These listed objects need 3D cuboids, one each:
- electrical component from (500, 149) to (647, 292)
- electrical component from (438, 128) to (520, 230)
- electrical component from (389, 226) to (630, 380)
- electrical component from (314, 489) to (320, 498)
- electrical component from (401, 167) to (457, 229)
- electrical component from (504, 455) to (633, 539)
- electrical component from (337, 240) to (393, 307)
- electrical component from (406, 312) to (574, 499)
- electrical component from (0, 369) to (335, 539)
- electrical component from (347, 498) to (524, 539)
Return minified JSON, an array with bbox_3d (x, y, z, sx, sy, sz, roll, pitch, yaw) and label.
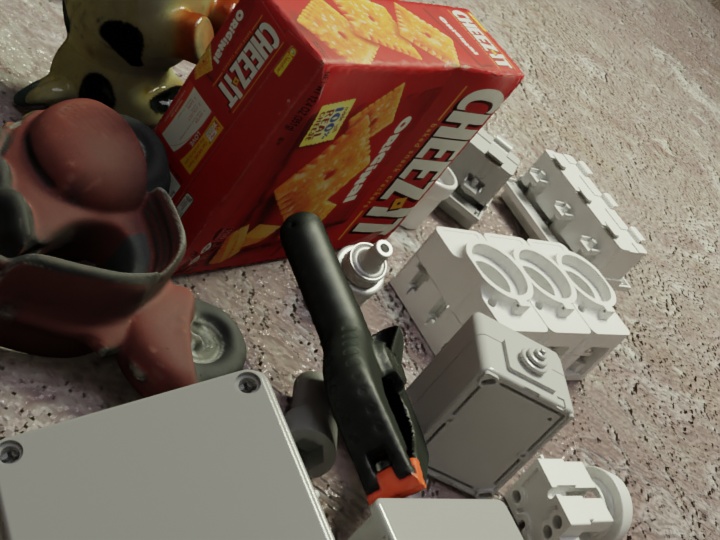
[{"bbox_3d":[0.181,-0.040,0.909,0.079,0.063,0.121,7,43,-44],"label":"electrical component"},{"bbox_3d":[0.062,-0.099,0.856,0.121,0.063,0.078,39,29,-2],"label":"electrical component"},{"bbox_3d":[0.108,0.023,0.741,0.150,0.061,0.089,5,44,-45],"label":"electrical component"},{"bbox_3d":[-0.047,0.104,0.473,0.077,0.043,0.079,49,31,17],"label":"electrical component"},{"bbox_3d":[0.043,-0.058,0.796,0.040,0.046,0.040,28,31,-19],"label":"electrical component"},{"bbox_3d":[0.122,0.137,0.618,0.055,0.048,0.066,7,42,-32],"label":"electrical component"},{"bbox_3d":[0.000,0.000,0.648,0.035,0.061,0.035,14,59,-25],"label":"electrical component"},{"bbox_3d":[0.071,0.070,0.600,0.062,0.096,0.061,28,30,-19],"label":"electrical component"},{"bbox_3d":[-0.069,0.104,0.391,0.109,0.056,0.108,-15,55,-18],"label":"electrical component"},{"bbox_3d":[0.042,0.156,0.497,0.100,0.048,0.099,11,40,-40],"label":"electrical component"}]
